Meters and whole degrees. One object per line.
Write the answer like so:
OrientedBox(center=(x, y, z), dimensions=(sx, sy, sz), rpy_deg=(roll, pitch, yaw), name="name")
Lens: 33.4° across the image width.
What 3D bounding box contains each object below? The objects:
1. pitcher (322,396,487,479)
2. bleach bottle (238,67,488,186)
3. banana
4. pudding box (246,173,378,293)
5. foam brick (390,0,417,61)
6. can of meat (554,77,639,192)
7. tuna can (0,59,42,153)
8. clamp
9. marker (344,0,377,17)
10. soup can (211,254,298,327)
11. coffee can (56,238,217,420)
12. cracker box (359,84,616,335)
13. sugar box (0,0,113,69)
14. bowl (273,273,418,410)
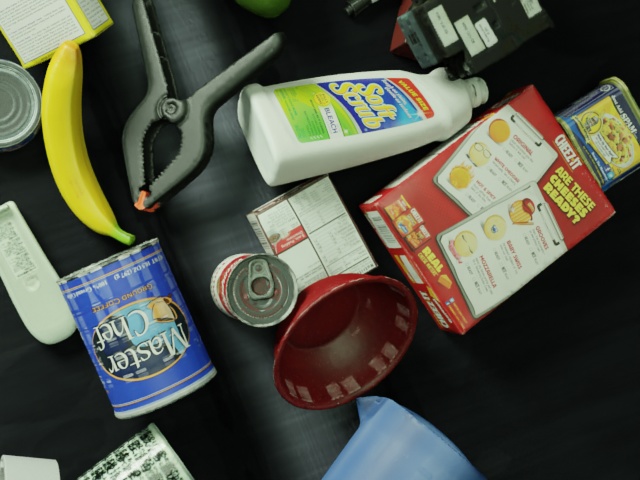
OrientedBox(center=(0.050, 0.288, 1.038), dimensions=(0.243, 0.149, 0.144), rpy_deg=(-51, 125, -6), name="pitcher")
OrientedBox(center=(0.051, -0.130, 1.073), dimensions=(0.250, 0.068, 0.102), rpy_deg=(-16, 68, -19), name="bleach bottle")
OrientedBox(center=(-0.225, -0.086, 0.998), dimensions=(0.070, 0.037, 0.198), rpy_deg=(-7, 110, 20), name="banana")
OrientedBox(center=(-0.007, 0.001, 1.073), dimensions=(0.090, 0.039, 0.113), rpy_deg=(-30, 99, -14), name="pudding box")
OrientedBox(center=(0.110, -0.226, 1.097), dimensions=(0.053, 0.051, 0.078), rpy_deg=(13, 86, -14), name="foam brick")
OrientedBox(center=(0.300, -0.108, 1.142), dimensions=(0.084, 0.057, 0.102), rpy_deg=(-32, 97, -10), name="can of meat")
OrientedBox(center=(-0.302, -0.126, 1.001), dimensions=(0.086, 0.034, 0.086), rpy_deg=(0, 90, -14), name="tuna can")
OrientedBox(center=(-0.125, -0.126, 1.019), dimensions=(0.165, 0.036, 0.210), rpy_deg=(13, 90, 19), name="clamp")
OrientedBox(center=(0.074, -0.269, 1.104), dimensions=(0.121, 0.020, 0.020), rpy_deg=(-37, 98, -11), name="marker")
OrientedBox(center=(-0.065, 0.046, 1.025), dimensions=(0.068, 0.102, 0.068), rpy_deg=(0, 90, -14), name="soup can")
OrientedBox(center=(-0.171, 0.082, 0.998), dimensions=(0.102, 0.103, 0.140), rpy_deg=(-24, 95, -13), name="coffee can")
OrientedBox(center=(0.171, -0.031, 1.102), dimensions=(0.213, 0.072, 0.164), rpy_deg=(-37, 99, -13), name="cracker box")
OrientedBox(center=(-0.273, -0.251, 0.963), dimensions=(0.093, 0.048, 0.176), rpy_deg=(-18, 110, 27), name="sugar box")
OrientedBox(center=(0.014, 0.088, 1.047), dimensions=(0.161, 0.055, 0.162), rpy_deg=(-19, 132, -23), name="bowl")
